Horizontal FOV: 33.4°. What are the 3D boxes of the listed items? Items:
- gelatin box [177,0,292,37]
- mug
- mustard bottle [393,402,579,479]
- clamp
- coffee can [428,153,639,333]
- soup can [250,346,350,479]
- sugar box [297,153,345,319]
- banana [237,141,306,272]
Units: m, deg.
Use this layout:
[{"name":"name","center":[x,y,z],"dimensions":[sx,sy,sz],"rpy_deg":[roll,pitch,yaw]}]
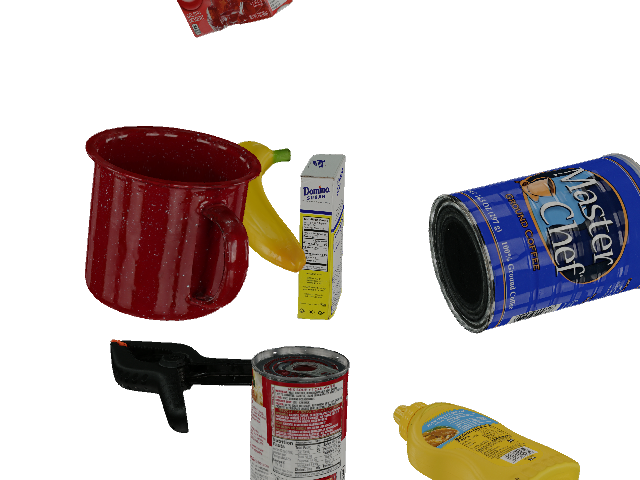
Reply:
[{"name":"gelatin box","center":[-0.073,-0.192,0.776],"dimensions":[0.089,0.073,0.030],"rpy_deg":[-3,32,44]},{"name":"mug","center":[-0.076,-0.004,0.570],"dimensions":[0.093,0.081,0.117],"rpy_deg":[-10,29,-41]},{"name":"mustard bottle","center":[0.137,0.196,0.990],"dimensions":[0.096,0.058,0.192],"rpy_deg":[-16,25,-35]},{"name":"clamp","center":[-0.150,0.139,1.085],"dimensions":[0.210,0.036,0.164],"rpy_deg":[9,17,33]},{"name":"coffee can","center":[0.163,0.001,0.776],"dimensions":[0.140,0.103,0.103],"rpy_deg":[-14,3,-14]},{"name":"soup can","center":[-0.015,0.133,0.744],"dimensions":[0.068,0.102,0.068],"rpy_deg":[1,12,0]},{"name":"sugar box","center":[0.001,-0.005,1.242],"dimensions":[0.048,0.176,0.093],"rpy_deg":[2,20,9]},{"name":"banana","center":[-0.053,-0.039,0.914],"dimensions":[0.069,0.037,0.198],"rpy_deg":[2,34,-7]}]
